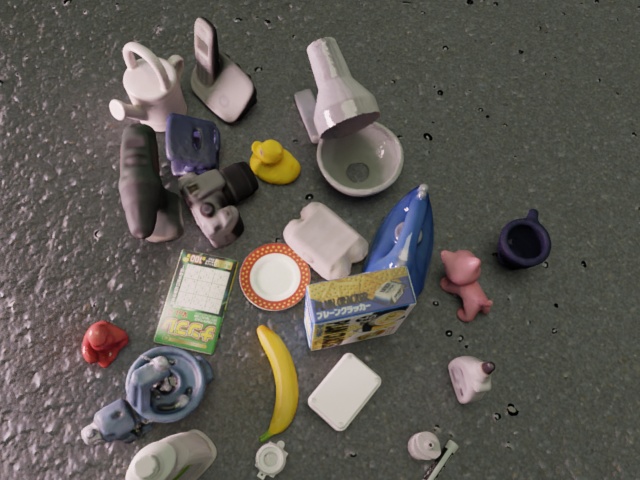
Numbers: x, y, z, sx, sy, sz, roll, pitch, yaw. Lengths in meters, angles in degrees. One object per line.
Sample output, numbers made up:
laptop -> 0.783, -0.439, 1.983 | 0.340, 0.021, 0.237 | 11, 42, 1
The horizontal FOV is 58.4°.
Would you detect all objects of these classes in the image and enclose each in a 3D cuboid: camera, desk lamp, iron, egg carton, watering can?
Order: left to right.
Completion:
watering can -> -0.324, -0.293, 1.092 | 0.101, 0.194, 0.173 | 13, 69, 3
camera -> -0.178, -0.083, 1.068 | 0.137, 0.101, 0.143 | -30, 73, -13
egg carton -> 0.010, 0.004, 1.061 | 0.150, 0.069, 0.107 | 40, 72, 12
desk lamp -> 0.023, -0.265, 1.088 | 0.118, 0.213, 0.203 | -20, 71, -10
iron -> 0.161, -0.016, 1.037 | 0.118, 0.141, 0.258 | 18, 69, 4

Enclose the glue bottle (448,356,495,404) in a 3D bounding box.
glue bottle -> 0.253, 0.221, 0.933 | 0.037, 0.173, 0.078 | -10, 69, -6

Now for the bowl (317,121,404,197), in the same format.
bowl -> 0.076, -0.150, 1.121 | 0.167, 0.075, 0.167 | 1, 69, -2

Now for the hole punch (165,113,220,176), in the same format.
hole punch -> -0.244, -0.188, 1.111 | 0.101, 0.091, 0.108 | -3, 69, -4

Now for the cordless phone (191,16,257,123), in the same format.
cordless phone -> -0.193, -0.332, 1.119 | 0.147, 0.185, 0.094 | 41, 73, 13

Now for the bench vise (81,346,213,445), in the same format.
bench vise -> -0.262, 0.246, 0.872 | 0.121, 0.220, 0.208 | 36, 71, 11

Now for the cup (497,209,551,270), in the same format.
cup -> 0.370, 0.006, 1.064 | 0.091, 0.095, 0.118 | 20, 69, 5

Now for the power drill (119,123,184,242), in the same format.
power drill -> -0.296, -0.076, 1.002 | 0.075, 0.208, 0.229 | -11, 70, -6

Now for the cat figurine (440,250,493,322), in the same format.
cat figurine -> 0.264, 0.072, 1.021 | 0.067, 0.118, 0.127 | -27, 72, -12

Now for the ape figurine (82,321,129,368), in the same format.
ape figurine -> -0.367, 0.168, 0.966 | 0.078, 0.092, 0.076 | -15, 70, -8

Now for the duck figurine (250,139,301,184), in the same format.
duck figurine -> -0.088, -0.159, 1.110 | 0.104, 0.086, 0.077 | 23, 70, 6
